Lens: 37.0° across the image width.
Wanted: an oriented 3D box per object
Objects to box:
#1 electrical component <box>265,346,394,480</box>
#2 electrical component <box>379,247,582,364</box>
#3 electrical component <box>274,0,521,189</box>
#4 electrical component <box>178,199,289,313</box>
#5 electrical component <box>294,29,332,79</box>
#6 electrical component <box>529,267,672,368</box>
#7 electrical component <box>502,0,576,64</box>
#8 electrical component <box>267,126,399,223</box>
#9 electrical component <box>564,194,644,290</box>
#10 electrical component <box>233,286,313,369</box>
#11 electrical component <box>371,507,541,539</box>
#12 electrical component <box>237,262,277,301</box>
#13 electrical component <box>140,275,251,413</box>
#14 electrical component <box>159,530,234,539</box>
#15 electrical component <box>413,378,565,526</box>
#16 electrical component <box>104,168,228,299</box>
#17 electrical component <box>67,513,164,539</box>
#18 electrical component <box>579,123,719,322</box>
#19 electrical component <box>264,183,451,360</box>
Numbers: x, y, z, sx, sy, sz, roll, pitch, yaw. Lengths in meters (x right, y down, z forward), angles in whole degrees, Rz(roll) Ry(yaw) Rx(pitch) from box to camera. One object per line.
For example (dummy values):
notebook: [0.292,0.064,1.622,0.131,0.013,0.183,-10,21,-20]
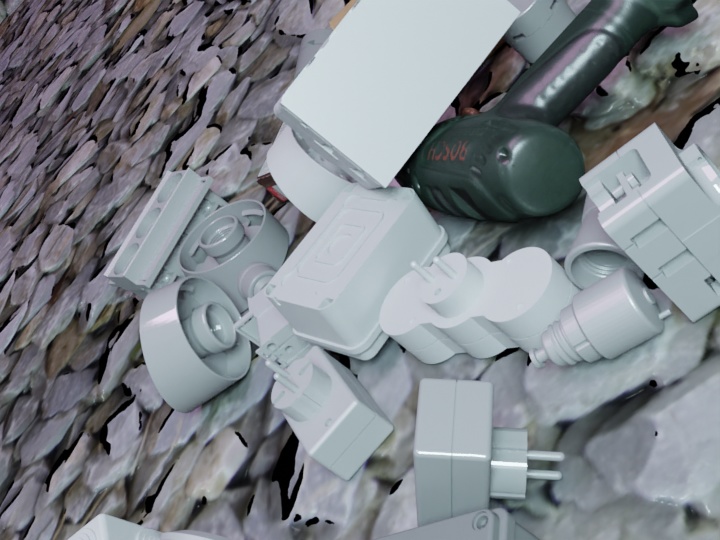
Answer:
electrical component: [-0.032,0.083,0.702,0.047,0.076,0.083,-49,31,3]
electrical component: [0.062,0.014,0.655,0.138,0.074,0.052,-11,48,47]
electrical component: [0.022,-0.140,0.729,0.150,0.089,0.062,-53,10,-5]
electrical component: [-0.108,-0.012,0.939,0.099,0.064,0.099,-23,35,17]
electrical component: [-0.034,-0.193,1.023,0.055,0.055,0.047,-20,46,41]
electrical component: [0.127,0.031,0.585,0.078,0.040,0.040,-33,35,26]
electrical component: [0.131,-0.189,0.810,0.055,0.047,0.055,-33,35,27]
electrical component: [-0.022,-0.080,0.848,0.064,0.099,0.099,-43,31,24]
electrical component: [0.145,-0.023,0.621,0.044,0.044,0.065,-21,37,40]
electrical component: [-0.051,0.038,0.810,0.081,0.042,0.063,-40,36,18]
electrical component: [0.037,0.184,0.523,0.109,0.056,0.108,-26,39,35]
electrical component: [-0.075,0.016,0.870,0.035,0.035,0.061,-53,33,-3]
electrical component: [-0.133,0.056,0.846,0.064,0.099,0.099,-28,37,23]
electrical component: [-0.090,0.193,0.657,0.080,0.080,0.051,-13,52,46]
electrical component: [0.068,0.101,0.564,0.076,0.083,0.047,2,49,7]
electrical component: [-0.181,-0.029,1.028,0.079,0.063,0.121,1,57,53]
electrical component: [-0.165,0.212,0.717,0.100,0.100,0.048,-39,45,18]
electrical component: [0.165,-0.026,0.549,0.056,0.089,0.050,-38,33,20]
electrical component: [0.000,0.000,0.747,0.078,0.057,0.113,12,57,49]
